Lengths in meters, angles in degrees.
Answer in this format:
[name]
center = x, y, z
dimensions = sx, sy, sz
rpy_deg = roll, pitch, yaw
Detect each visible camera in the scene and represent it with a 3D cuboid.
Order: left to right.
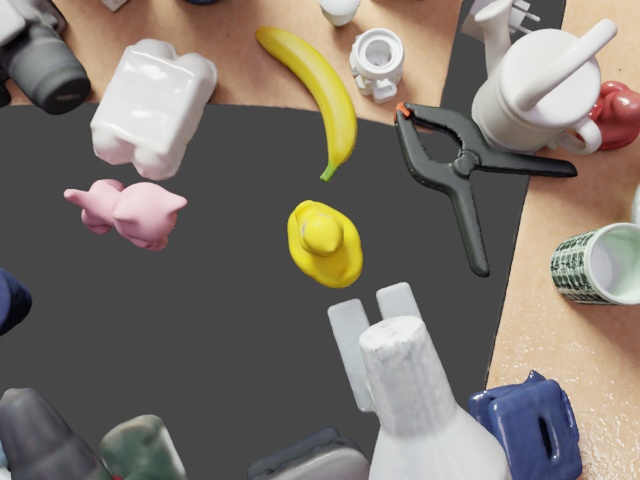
[camera]
center = -0.331, -0.198, 0.621
dimensions = 0.143, 0.101, 0.137
rpy_deg = -41, 85, -4

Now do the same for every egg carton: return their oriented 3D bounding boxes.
[egg carton]
center = -0.182, -0.144, 0.632
dimensions = 0.107, 0.069, 0.150
rpy_deg = 21, 84, 2

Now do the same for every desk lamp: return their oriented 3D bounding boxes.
[desk lamp]
center = 0.079, 0.146, 0.529
dimensions = 0.118, 0.213, 0.203
rpy_deg = -19, 84, -2

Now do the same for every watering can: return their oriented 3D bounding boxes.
[watering can]
center = 0.219, -0.161, 0.573
dimensions = 0.173, 0.194, 0.101
rpy_deg = 30, 85, 3

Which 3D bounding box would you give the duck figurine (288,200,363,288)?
[duck figurine]
center = 0.006, 0.002, 0.609
dimensions = 0.077, 0.086, 0.104
rpy_deg = -32, 85, -3

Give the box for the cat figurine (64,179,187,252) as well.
[cat figurine]
center = -0.199, -0.031, 0.595
dimensions = 0.127, 0.118, 0.067
rpy_deg = 15, 84, 2

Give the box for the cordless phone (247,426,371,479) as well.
[cordless phone]
center = -0.016, 0.253, 0.532
dimensions = 0.147, 0.185, 0.094
rpy_deg = -30, 84, -3

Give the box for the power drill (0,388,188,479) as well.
[power drill]
center = -0.192, 0.229, 0.522
dimensions = 0.075, 0.208, 0.229
rpy_deg = -27, 84, -3

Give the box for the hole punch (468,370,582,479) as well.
[hole punch]
center = 0.216, 0.199, 0.586
dimensions = 0.101, 0.091, 0.109
rpy_deg = -14, 84, -1

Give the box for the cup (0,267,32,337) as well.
[cup]
center = -0.358, 0.060, 0.597
dimensions = 0.117, 0.095, 0.092
rpy_deg = 32, 85, 3

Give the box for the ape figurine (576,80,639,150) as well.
[ape figurine]
center = 0.320, -0.137, 0.622
dimensions = 0.076, 0.092, 0.078
rpy_deg = 43, 85, 4

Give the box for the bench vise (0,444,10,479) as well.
[bench vise]
center = -0.387, 0.192, 0.519
dimensions = 0.207, 0.219, 0.121
rpy_deg = -1, 84, 0

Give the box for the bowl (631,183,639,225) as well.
[bowl]
center = 0.407, -0.020, 0.618
dimensions = 0.167, 0.075, 0.167
rpy_deg = 0, 84, 0
